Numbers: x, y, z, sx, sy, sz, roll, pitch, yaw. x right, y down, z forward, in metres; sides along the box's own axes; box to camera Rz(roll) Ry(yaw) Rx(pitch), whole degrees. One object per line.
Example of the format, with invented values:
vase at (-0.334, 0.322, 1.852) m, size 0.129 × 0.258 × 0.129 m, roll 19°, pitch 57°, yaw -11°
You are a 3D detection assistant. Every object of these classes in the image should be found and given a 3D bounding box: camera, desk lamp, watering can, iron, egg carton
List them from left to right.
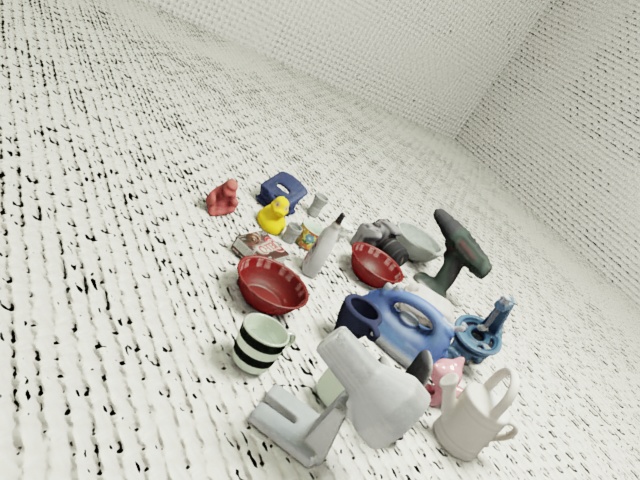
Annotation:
desk lamp at (0.031, 0.246, 0.870) m, size 0.203 × 0.213 × 0.118 m, roll 35°, pitch 24°, yaw 6°
camera at (0.186, 0.009, 1.634) m, size 0.144 × 0.100 × 0.136 m, roll 1°, pitch 39°, yaw -49°
iron at (0.191, 0.175, 1.281) m, size 0.258 × 0.141 × 0.119 m, roll 38°, pitch 25°, yaw 11°
egg carton at (0.275, 0.176, 1.468) m, size 0.150 × 0.069 × 0.107 m, roll 32°, pitch 24°, yaw -2°
watering can at (0.303, 0.318, 1.086) m, size 0.173 × 0.194 × 0.100 m, roll 21°, pitch 27°, yaw -24°

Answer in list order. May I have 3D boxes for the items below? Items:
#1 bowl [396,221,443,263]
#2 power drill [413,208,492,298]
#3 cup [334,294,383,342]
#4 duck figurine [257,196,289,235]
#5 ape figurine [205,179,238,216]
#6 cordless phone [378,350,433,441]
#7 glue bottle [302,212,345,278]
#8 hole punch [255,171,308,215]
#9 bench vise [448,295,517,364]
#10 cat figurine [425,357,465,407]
bowl at (0.292, 0.018, 1.777) m, size 0.168 × 0.074 × 0.167 m, roll 27°, pitch 25°, yaw -13°
power drill at (0.364, 0.053, 1.636) m, size 0.229 × 0.208 × 0.076 m, roll 42°, pitch 26°, yaw 20°
cup at (0.076, 0.183, 1.185) m, size 0.092 × 0.095 × 0.117 m, roll 12°, pitch 31°, yaw -38°
duck figurine at (-0.110, -0.073, 1.452) m, size 0.078 × 0.086 × 0.104 m, roll 24°, pitch 26°, yaw -18°
ape figurine at (-0.227, -0.105, 1.364) m, size 0.078 × 0.092 × 0.076 m, roll 23°, pitch 26°, yaw -19°
cordless phone at (0.148, 0.252, 1.033) m, size 0.094 × 0.185 × 0.147 m, roll 25°, pitch 25°, yaw -16°
glue bottle at (0.012, 0.005, 1.347) m, size 0.037 × 0.173 × 0.078 m, roll 25°, pitch 25°, yaw -16°
hole punch at (-0.102, -0.124, 1.551) m, size 0.108 × 0.091 × 0.101 m, roll 39°, pitch 25°, yaw 14°
bench vise at (0.399, 0.204, 1.382) m, size 0.121 × 0.219 × 0.208 m, roll 39°, pitch 25°, yaw 13°
cat figurine at (0.273, 0.296, 1.182) m, size 0.128 × 0.117 × 0.067 m, roll 31°, pitch 24°, yaw -3°
